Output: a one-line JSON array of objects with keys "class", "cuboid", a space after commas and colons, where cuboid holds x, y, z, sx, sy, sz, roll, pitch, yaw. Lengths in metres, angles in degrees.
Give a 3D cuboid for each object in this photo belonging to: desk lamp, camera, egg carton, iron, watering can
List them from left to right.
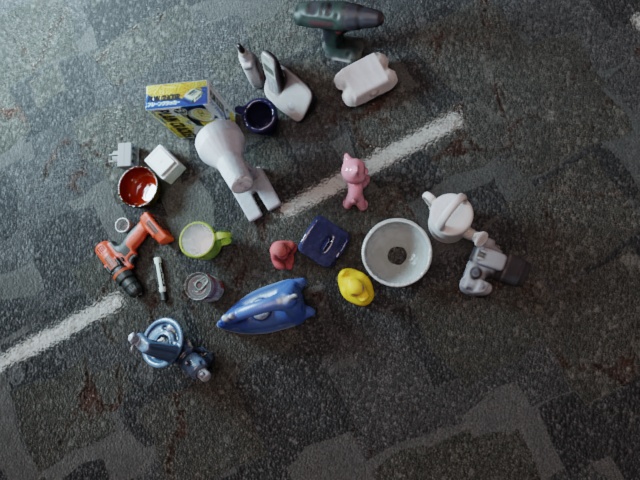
[{"class": "desk lamp", "cuboid": [-0.199, -0.171, 1.410, 0.118, 0.214, 0.203, -32, 78, 3]}, {"class": "iron", "cuboid": [-0.150, 0.171, 1.385, 0.258, 0.141, 0.118, -19, 79, 6]}, {"class": "egg carton", "cuboid": [0.118, -0.411, 1.473, 0.150, 0.069, 0.107, -28, 78, 4]}, {"class": "watering can", "cuboid": [0.310, -0.053, 1.322, 0.172, 0.194, 0.101, 20, 85, 12]}, {"class": "camera", "cuboid": [0.410, 0.073, 1.334, 0.136, 0.101, 0.143, 20, 85, 12]}]

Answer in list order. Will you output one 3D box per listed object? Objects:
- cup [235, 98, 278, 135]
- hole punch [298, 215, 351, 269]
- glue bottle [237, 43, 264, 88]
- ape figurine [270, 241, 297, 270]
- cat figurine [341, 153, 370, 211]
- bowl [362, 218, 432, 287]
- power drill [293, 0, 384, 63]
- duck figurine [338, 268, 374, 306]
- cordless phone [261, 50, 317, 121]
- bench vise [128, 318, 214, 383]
[{"class": "cup", "cuboid": [-0.158, -0.313, 1.487, 0.117, 0.095, 0.092, 17, 84, 11]}, {"class": "hole punch", "cuboid": [0.013, 0.005, 1.412, 0.101, 0.091, 0.109, 31, 87, 12]}, {"class": "glue bottle", "cuboid": [-0.184, -0.459, 1.474, 0.037, 0.173, 0.078, -14, 79, 7]}, {"class": "ape figurine", "cuboid": [-0.094, 0.031, 1.424, 0.078, 0.092, 0.076, -41, 77, 1]}, {"class": "cat figurine", "cuboid": [0.085, -0.145, 1.411, 0.067, 0.118, 0.128, 1, 81, 9]}, {"class": "bowl", "cuboid": [0.187, 0.034, 1.388, 0.167, 0.075, 0.167, -1, 81, 9]}, {"class": "power drill", "cuboid": [0.055, -0.526, 1.430, 0.229, 0.208, 0.076, 14, 83, 11]}, {"class": "duck figurine", "cuboid": [0.084, 0.112, 1.387, 0.077, 0.086, 0.104, -41, 77, 1]}, {"class": "cordless phone", "cuboid": [-0.087, -0.392, 1.442, 0.147, 0.185, 0.094, 39, 89, 13]}, {"class": "bench vise", "cuboid": [-0.349, 0.256, 1.363, 0.207, 0.220, 0.121, 17, 84, 11]}]
